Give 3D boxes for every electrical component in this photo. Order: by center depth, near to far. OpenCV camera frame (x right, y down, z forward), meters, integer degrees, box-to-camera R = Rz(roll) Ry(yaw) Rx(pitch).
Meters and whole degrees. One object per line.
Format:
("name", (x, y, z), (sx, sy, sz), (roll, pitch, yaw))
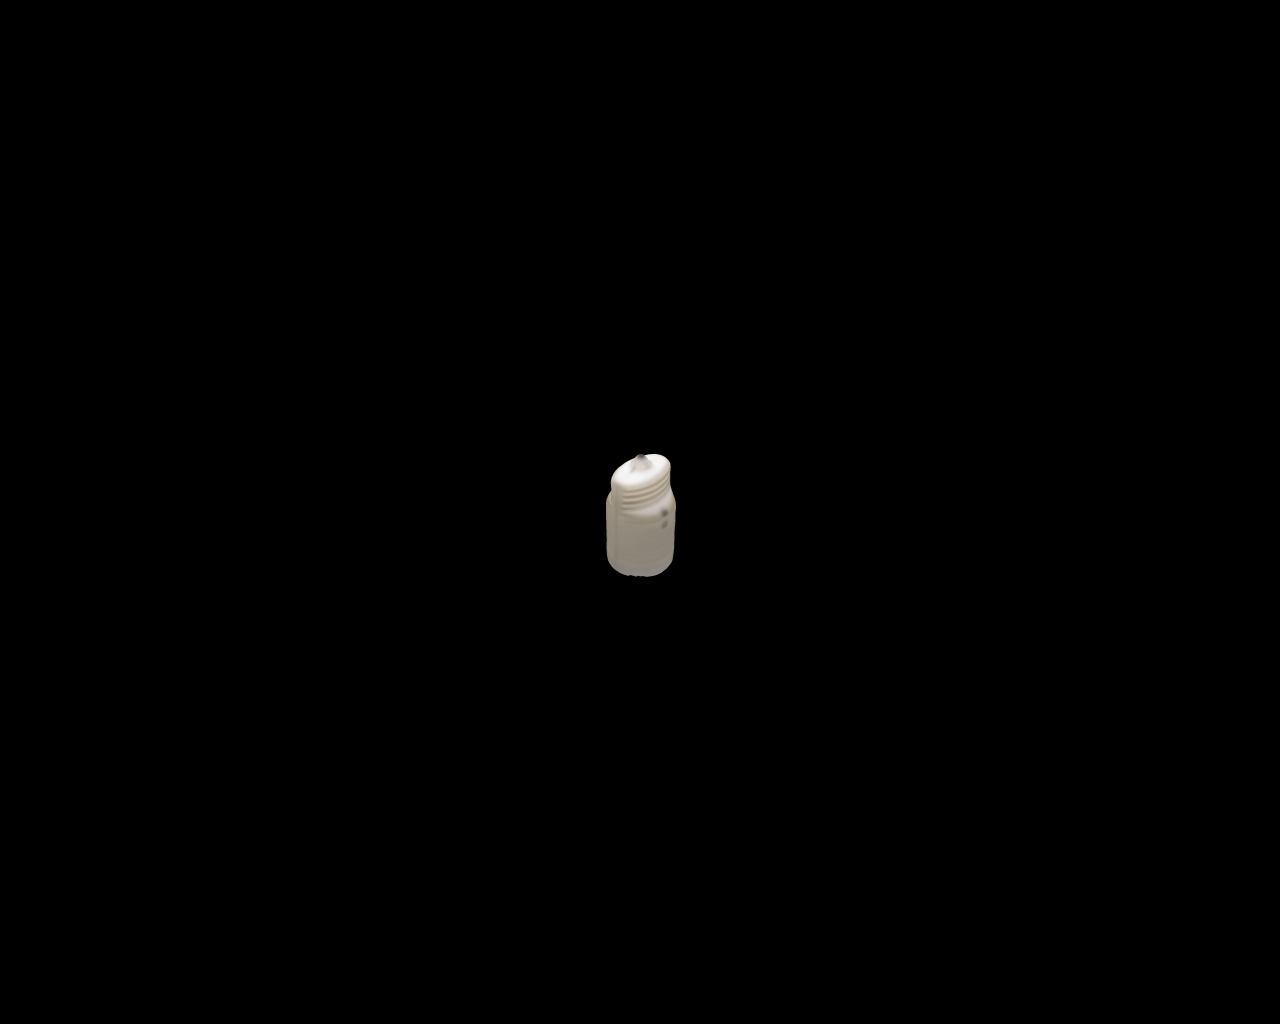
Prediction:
("electrical component", (0.001, -0.003, 0.650), (0.043, 0.080, 0.043), (0, 38, 0))
